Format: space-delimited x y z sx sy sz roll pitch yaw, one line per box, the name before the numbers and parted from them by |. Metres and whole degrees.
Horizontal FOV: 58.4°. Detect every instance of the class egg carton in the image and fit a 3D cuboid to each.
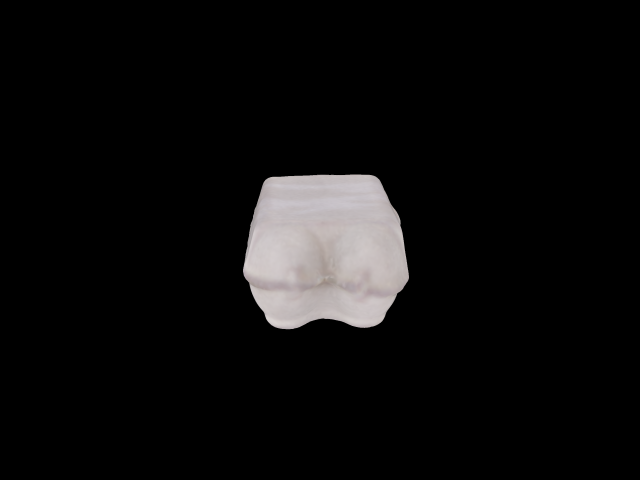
egg carton | 0.004 0.001 0.400 0.107 0.069 0.150 -1 23 -3
